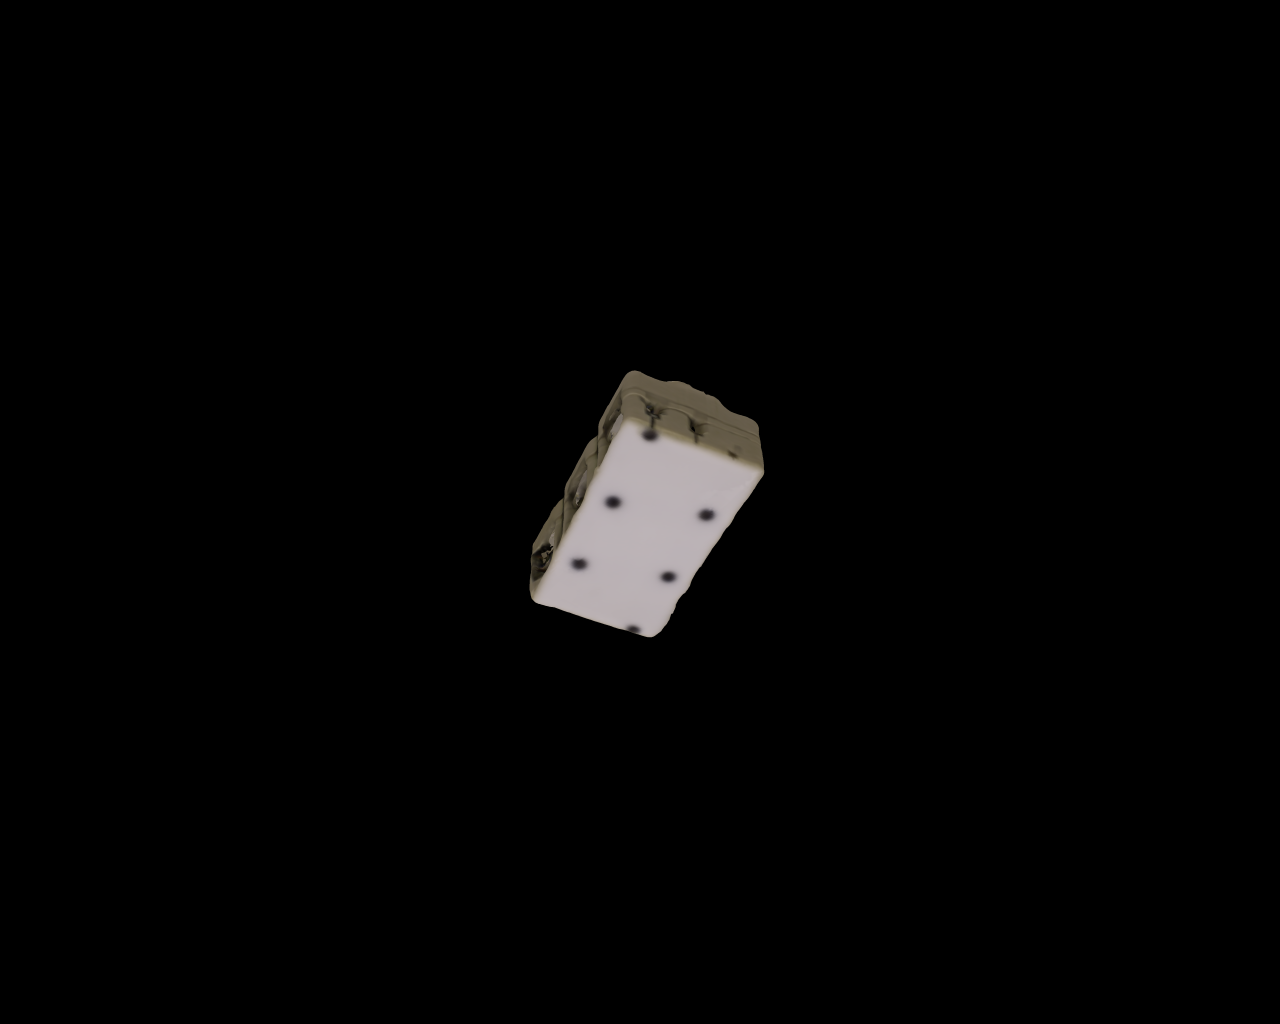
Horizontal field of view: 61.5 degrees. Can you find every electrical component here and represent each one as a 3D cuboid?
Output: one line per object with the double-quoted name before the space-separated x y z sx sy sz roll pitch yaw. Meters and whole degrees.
"electrical component" 0.001 -0.003 0.650 0.089 0.150 0.062 21 36 -16
